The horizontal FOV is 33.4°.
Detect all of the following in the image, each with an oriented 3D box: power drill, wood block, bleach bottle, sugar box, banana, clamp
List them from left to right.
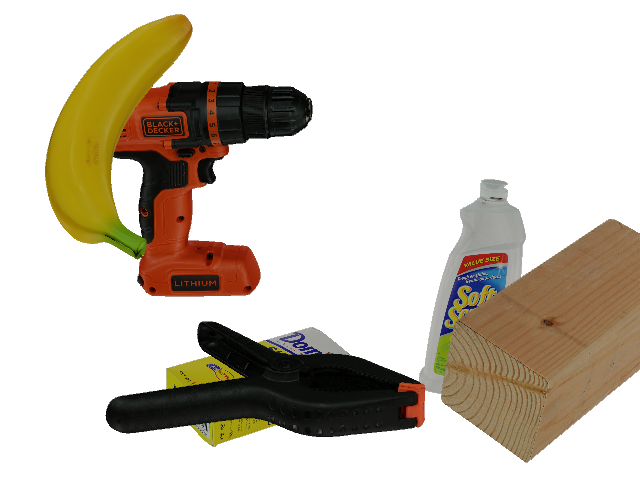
[{"bbox_3d":[-0.124,-0.067,0.641,0.069,0.197,0.037,9,-37,-5],"label":"banana"},{"bbox_3d":[-0.095,-0.045,0.904,0.184,0.188,0.057,0,27,6],"label":"power drill"},{"bbox_3d":[-0.054,0.140,1.056,0.175,0.048,0.093,-16,32,-32],"label":"sugar box"},{"bbox_3d":[-0.028,0.101,0.768,0.210,0.036,0.164,3,19,11],"label":"clamp"},{"bbox_3d":[0.177,0.054,1.225,0.103,0.251,0.068,9,15,16],"label":"bleach bottle"},{"bbox_3d":[0.202,0.074,0.862,0.205,0.090,0.091,-28,47,-35],"label":"wood block"}]
